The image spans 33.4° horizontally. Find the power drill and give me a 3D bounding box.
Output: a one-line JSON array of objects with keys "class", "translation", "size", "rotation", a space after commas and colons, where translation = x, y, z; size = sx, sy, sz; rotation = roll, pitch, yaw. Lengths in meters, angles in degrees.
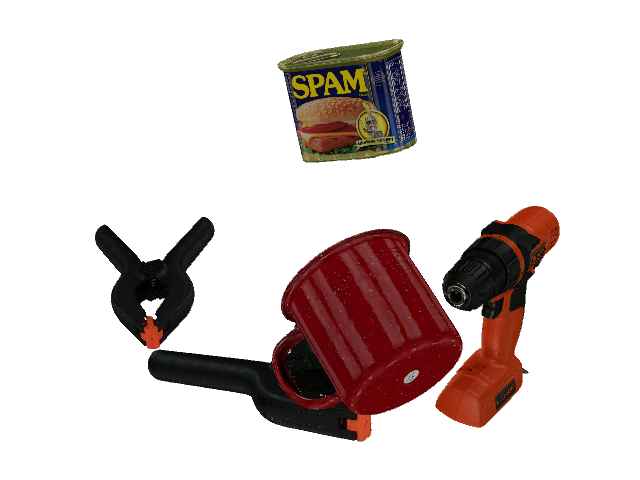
[{"class": "power drill", "translation": [0.155, 0.075, 0.976], "size": [0.057, 0.188, 0.184], "rotation": [24, 32, 27]}]

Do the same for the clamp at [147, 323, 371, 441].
[{"class": "clamp", "translation": [-0.020, 0.110, 0.880], "size": [0.164, 0.036, 0.210], "rotation": [-16, 23, -39]}]

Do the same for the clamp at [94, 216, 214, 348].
[{"class": "clamp", "translation": [-0.173, 0.035, 1.043], "size": [0.120, 0.039, 0.171], "rotation": [-4, 38, 7]}]

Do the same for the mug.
[{"class": "mug", "translation": [0.024, 0.060, 0.659], "size": [0.117, 0.081, 0.093], "rotation": [-33, -28, 3]}]

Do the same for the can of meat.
[{"class": "can of meat", "translation": [0.023, -0.112, 0.866], "size": [0.102, 0.084, 0.057], "rotation": [-1, 21, 32]}]
